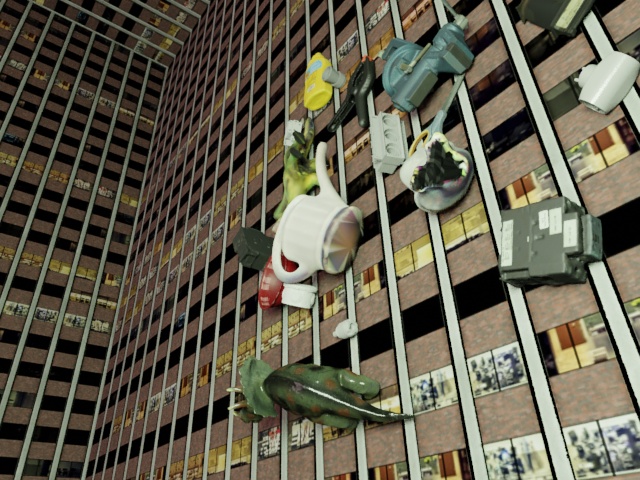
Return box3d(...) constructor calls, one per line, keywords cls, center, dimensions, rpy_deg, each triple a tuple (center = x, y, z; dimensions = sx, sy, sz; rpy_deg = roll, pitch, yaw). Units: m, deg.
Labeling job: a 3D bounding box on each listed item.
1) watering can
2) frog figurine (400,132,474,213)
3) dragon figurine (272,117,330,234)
box3d(cls="watering can", center=(0.004, -0.059, 1.163), dimensions=(0.225, 0.103, 0.350), rpy_deg=(15, 81, 42))
box3d(cls="frog figurine", center=(0.212, -0.116, 0.954), dimensions=(0.158, 0.123, 0.138), rpy_deg=(77, -161, -82))
box3d(cls="dragon figurine", center=(-0.078, -0.156, 1.399), dimensions=(0.238, 0.121, 0.420), rpy_deg=(-55, 17, 32))
